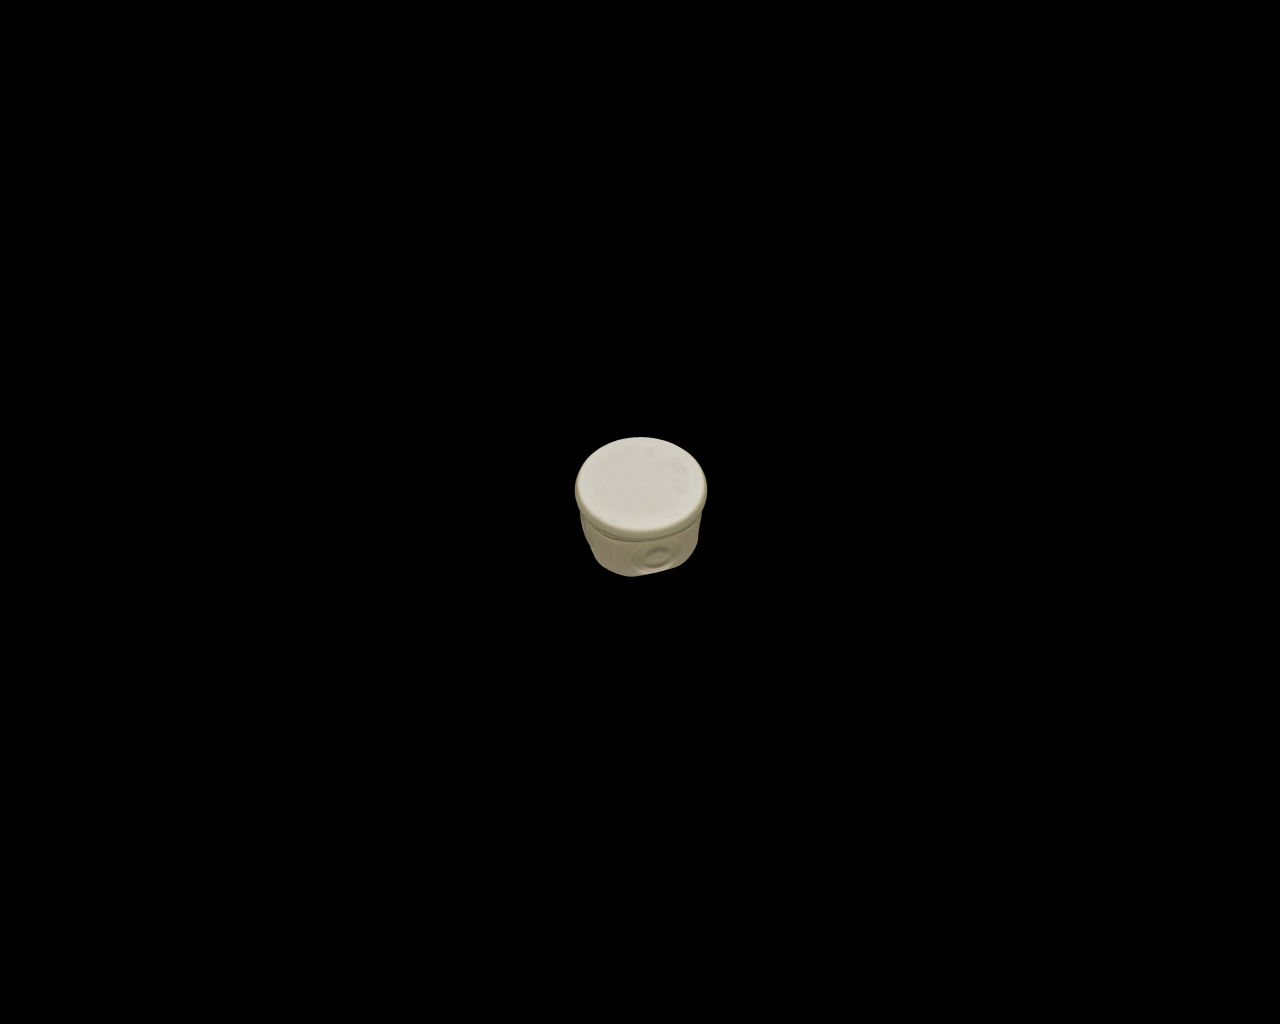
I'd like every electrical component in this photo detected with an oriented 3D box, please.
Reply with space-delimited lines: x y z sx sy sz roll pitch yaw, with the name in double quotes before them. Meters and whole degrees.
"electrical component" 0.001 -0.003 0.650 0.080 0.080 0.050 0 -40 0
